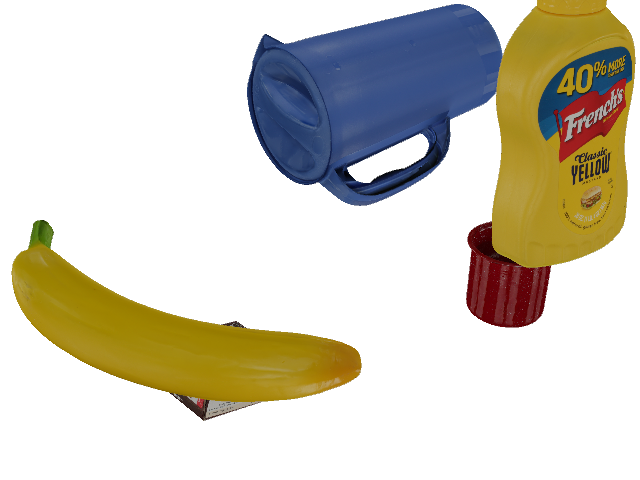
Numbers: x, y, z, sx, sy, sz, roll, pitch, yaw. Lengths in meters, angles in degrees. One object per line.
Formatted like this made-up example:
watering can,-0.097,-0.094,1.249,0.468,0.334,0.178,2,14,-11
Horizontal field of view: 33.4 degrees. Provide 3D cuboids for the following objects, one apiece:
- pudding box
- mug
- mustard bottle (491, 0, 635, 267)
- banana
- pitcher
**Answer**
pudding box,-0.092,0.119,0.997,0.090,0.039,0.113,29,29,37
mug,0.192,0.030,1.115,0.093,0.081,0.117,-5,31,-11
mustard bottle,0.152,-0.083,0.660,0.096,0.192,0.058,-19,31,-26
banana,-0.080,0.041,0.523,0.198,0.069,0.037,22,-37,16
pitcher,0.065,-0.143,1.039,0.242,0.149,0.145,-23,31,-30
